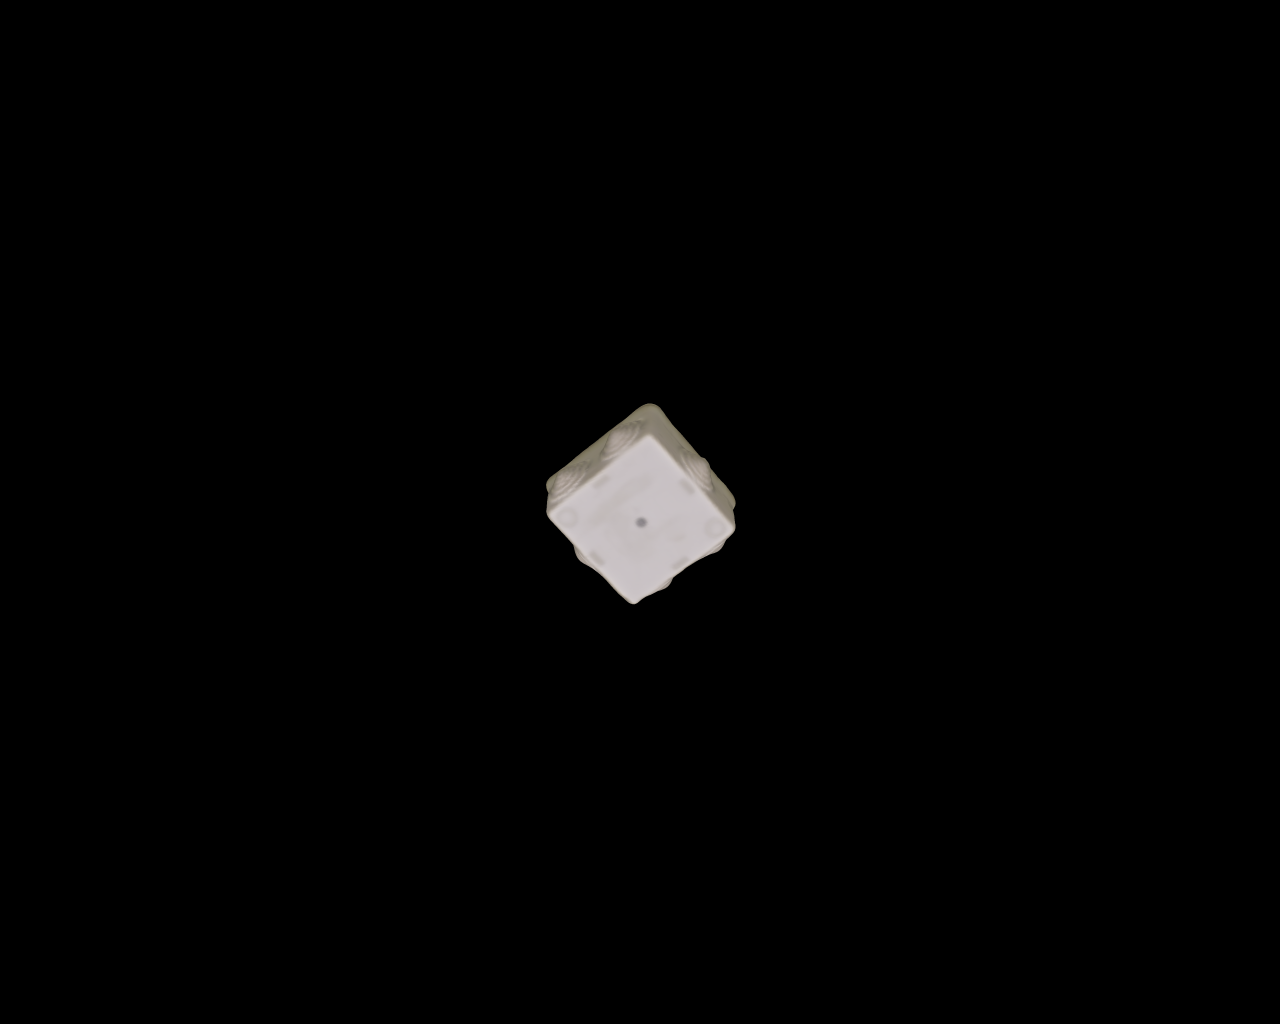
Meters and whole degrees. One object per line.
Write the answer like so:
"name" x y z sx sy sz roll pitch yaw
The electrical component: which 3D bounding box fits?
"electrical component" 0.001 -0.003 0.650 0.099 0.099 0.048 -37 19 15
